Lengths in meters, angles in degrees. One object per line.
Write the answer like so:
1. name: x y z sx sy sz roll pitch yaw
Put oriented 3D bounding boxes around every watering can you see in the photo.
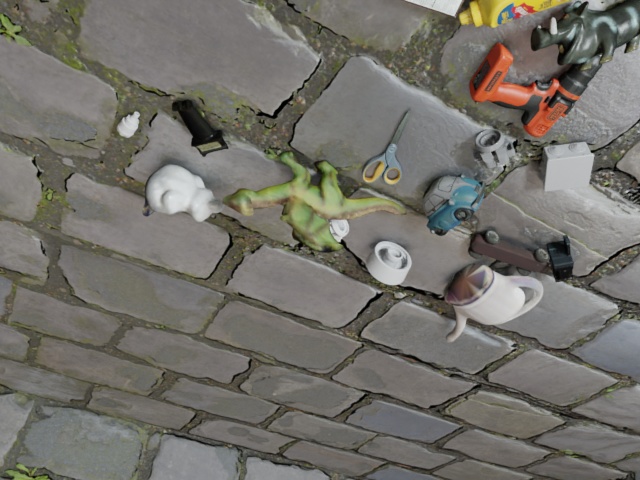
1. watering can: 0.422 0.178 1.393 0.222 0.106 0.342 32 131 -25

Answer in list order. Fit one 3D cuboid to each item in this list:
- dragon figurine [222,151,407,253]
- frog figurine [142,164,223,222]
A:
1. dragon figurine: 0.003 -0.055 1.084 0.410 0.249 0.119 15 132 -8
2. frog figurine: -0.296 -0.099 1.129 0.160 0.139 0.121 11 112 21
